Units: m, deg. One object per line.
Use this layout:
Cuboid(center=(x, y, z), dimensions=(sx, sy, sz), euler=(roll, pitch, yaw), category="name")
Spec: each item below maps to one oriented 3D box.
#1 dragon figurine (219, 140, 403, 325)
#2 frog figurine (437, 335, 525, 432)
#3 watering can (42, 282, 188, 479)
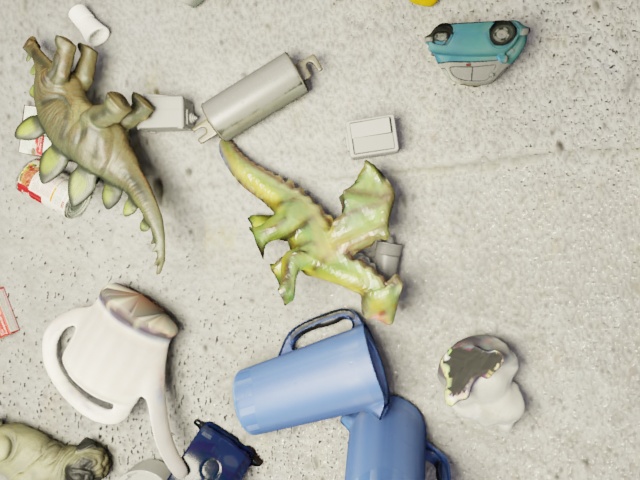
Cuboid(center=(0.003, -0.042, 0.839), dimensions=(0.243, 0.121, 0.414), euler=(-25, 76, 1), category="dragon figurine")
Cuboid(center=(0.275, 0.235, 0.847), dimensions=(0.157, 0.124, 0.138), euler=(38, 85, -34), category="frog figurine")
Cuboid(center=(-0.315, 0.217, 0.867), dimensions=(0.349, 0.104, 0.224), euler=(32, 93, 12), category="watering can")
